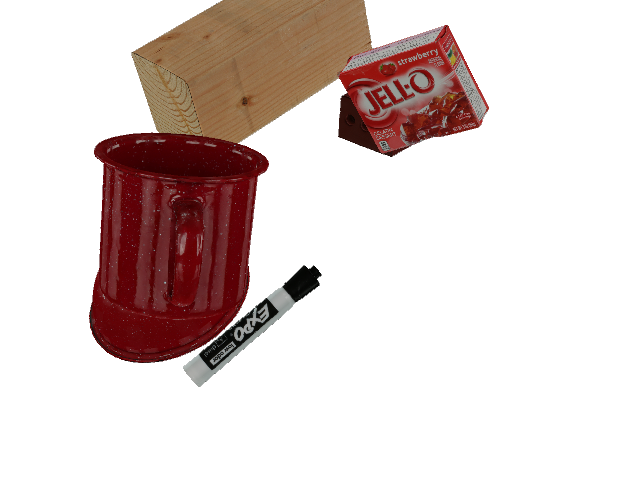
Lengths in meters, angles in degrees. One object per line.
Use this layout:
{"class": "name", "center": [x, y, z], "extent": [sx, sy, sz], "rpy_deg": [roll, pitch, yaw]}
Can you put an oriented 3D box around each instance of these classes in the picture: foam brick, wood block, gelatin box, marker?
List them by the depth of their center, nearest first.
{"class": "marker", "center": [-0.048, 0.060, 0.776], "extent": [0.121, 0.020, 0.020], "rpy_deg": [-40, 5, -6]}
{"class": "gelatin box", "center": [0.067, -0.108, 0.779], "extent": [0.089, 0.073, 0.030], "rpy_deg": [-12, 31, 35]}
{"class": "wood block", "center": [-0.059, -0.174, 1.001], "extent": [0.205, 0.091, 0.090], "rpy_deg": [-36, 45, -25]}
{"class": "foam brick", "center": [0.066, -0.137, 1.216], "extent": [0.078, 0.053, 0.051], "rpy_deg": [24, 36, 30]}

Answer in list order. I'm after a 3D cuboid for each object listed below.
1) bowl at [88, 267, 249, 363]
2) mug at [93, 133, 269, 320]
{"class": "bowl", "center": [-0.151, 0.035, 0.998], "extent": [0.162, 0.162, 0.055], "rpy_deg": [0, -42, 21]}
{"class": "mug", "center": [-0.075, -0.004, 0.571], "extent": [0.093, 0.081, 0.117], "rpy_deg": [2, 19, -16]}
